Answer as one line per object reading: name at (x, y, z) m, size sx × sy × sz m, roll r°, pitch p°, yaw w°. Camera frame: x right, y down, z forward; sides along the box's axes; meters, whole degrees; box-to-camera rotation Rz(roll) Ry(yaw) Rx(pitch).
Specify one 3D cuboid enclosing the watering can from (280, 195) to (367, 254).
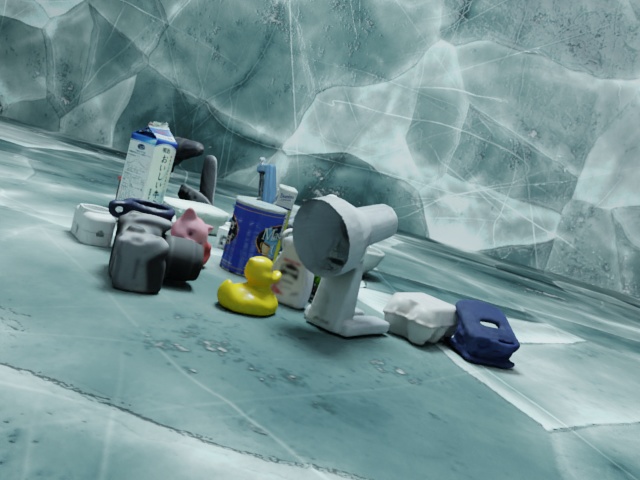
watering can at (0.010, 0.004, 1.171) m, size 0.173 × 0.194 × 0.100 m, roll 10°, pitch 10°, yaw -38°

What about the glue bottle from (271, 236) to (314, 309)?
glue bottle at (-0.038, 0.027, 0.983) m, size 0.078 × 0.173 × 0.037 m, roll 18°, pitch 8°, yaw 15°

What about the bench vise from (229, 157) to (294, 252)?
bench vise at (-0.126, -0.089, 1.454) m, size 0.207 × 0.220 × 0.122 m, roll 19°, pitch 8°, yaw 19°

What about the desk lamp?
desk lamp at (0.043, 0.039, 0.917) m, size 0.117 × 0.213 × 0.204 m, roll 22°, pitch 10°, yaw 39°

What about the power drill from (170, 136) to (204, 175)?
power drill at (-0.430, -0.194, 1.616) m, size 0.228 × 0.208 × 0.076 m, roll 21°, pitch 9°, yaw 31°

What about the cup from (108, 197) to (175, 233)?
cup at (-0.328, -0.023, 1.033) m, size 0.118 × 0.095 × 0.091 m, roll 10°, pitch 10°, yaw -40°

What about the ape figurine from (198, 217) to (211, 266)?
ape figurine at (-0.236, 0.002, 1.059) m, size 0.078 × 0.092 × 0.076 m, roll 14°, pitch 8°, yaw -12°

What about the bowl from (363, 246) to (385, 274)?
bowl at (0.077, 0.044, 1.464) m, size 0.167 × 0.075 × 0.167 m, roll 16°, pitch 8°, yaw -2°

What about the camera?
camera at (-0.248, 0.018, 0.886) m, size 0.137 × 0.101 × 0.142 m, roll 13°, pitch 8°, yaw -24°

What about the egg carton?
egg carton at (0.184, 0.140, 1.029) m, size 0.107 × 0.069 × 0.151 m, roll 22°, pitch 10°, yaw 36°

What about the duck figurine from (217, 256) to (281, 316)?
duck figurine at (-0.105, 0.067, 0.891) m, size 0.105 × 0.086 × 0.077 m, roll 10°, pitch 10°, yaw -39°

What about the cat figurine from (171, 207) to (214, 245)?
cat figurine at (-0.249, -0.005, 0.982) m, size 0.128 × 0.118 × 0.067 m, roll 13°, pitch 8°, yaw -20°

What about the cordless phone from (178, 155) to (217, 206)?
cordless phone at (-0.327, -0.147, 1.577) m, size 0.094 × 0.185 × 0.147 m, roll 9°, pitch 10°, yaw -41°

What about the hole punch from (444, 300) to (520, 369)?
hole punch at (0.290, 0.163, 1.000) m, size 0.109 × 0.091 × 0.101 m, roll 13°, pitch 8°, yaw -19°
